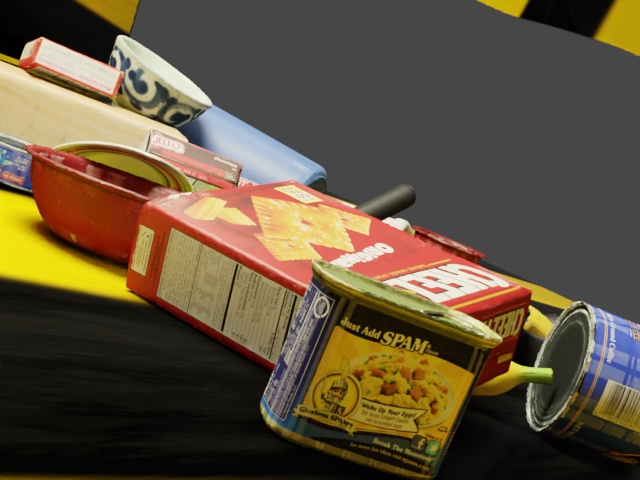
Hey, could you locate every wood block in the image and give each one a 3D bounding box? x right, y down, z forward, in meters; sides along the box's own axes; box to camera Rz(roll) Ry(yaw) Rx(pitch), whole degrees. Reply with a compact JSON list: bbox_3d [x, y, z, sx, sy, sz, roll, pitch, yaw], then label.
[{"bbox_3d":[-0.244,-0.099,1.038,0.205,0.090,0.091,21,7,-18],"label":"wood block"}]

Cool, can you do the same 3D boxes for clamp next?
[{"bbox_3d":[-0.007,0.001,1.056,0.036,0.165,0.209,64,28,-2],"label":"clamp"}]

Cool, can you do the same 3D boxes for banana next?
[{"bbox_3d":[0.090,0.085,0.837,0.069,0.037,0.198,7,10,-34],"label":"banana"}]

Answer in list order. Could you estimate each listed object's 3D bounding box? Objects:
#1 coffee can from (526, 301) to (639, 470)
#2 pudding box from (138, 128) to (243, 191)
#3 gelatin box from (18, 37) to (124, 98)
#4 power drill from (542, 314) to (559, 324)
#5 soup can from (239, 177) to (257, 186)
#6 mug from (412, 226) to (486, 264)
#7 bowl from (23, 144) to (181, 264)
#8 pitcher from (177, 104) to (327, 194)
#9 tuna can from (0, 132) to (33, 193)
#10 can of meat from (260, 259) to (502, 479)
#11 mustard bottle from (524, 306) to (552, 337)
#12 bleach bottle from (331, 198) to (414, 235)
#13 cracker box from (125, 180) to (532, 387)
[{"bbox_3d":[0.239,0.118,0.790,0.140,0.103,0.103,21,6,-5],"label":"coffee can"},{"bbox_3d":[-0.133,-0.048,0.974,0.090,0.039,0.114,22,-33,-18],"label":"pudding box"},{"bbox_3d":[-0.247,-0.170,1.058,0.089,0.030,0.073,21,-4,-26],"label":"gelatin box"},{"bbox_3d":[0.326,0.116,1.070,0.184,0.057,0.188,26,-16,-15],"label":"power drill"},{"bbox_3d":[-0.099,-0.036,1.119,0.102,0.068,0.068,22,6,7],"label":"soup can"},{"bbox_3d":[0.128,0.034,1.251,0.093,0.081,0.117,17,8,-40],"label":"mug"},{"bbox_3d":[-0.151,-0.019,0.799,0.162,0.055,0.162,21,4,-2],"label":"bowl"},{"bbox_3d":[-0.117,-0.080,1.237,0.243,0.145,0.149,28,23,17],"label":"pitcher"},{"bbox_3d":[-0.269,-0.069,0.944,0.086,0.034,0.086,22,6,-2],"label":"tuna can"},{"bbox_3d":[0.029,0.068,0.545,0.102,0.084,0.057,21,6,-15],"label":"can of meat"},{"bbox_3d":[0.159,0.072,1.023,0.096,0.058,0.191,41,8,36],"label":"mustard bottle"},{"bbox_3d":[-0.004,-0.027,1.372,0.251,0.068,0.102,23,-14,22],"label":"bleach bottle"},{"bbox_3d":[0.006,0.030,0.703,0.214,0.072,0.163,25,22,32],"label":"cracker box"}]
